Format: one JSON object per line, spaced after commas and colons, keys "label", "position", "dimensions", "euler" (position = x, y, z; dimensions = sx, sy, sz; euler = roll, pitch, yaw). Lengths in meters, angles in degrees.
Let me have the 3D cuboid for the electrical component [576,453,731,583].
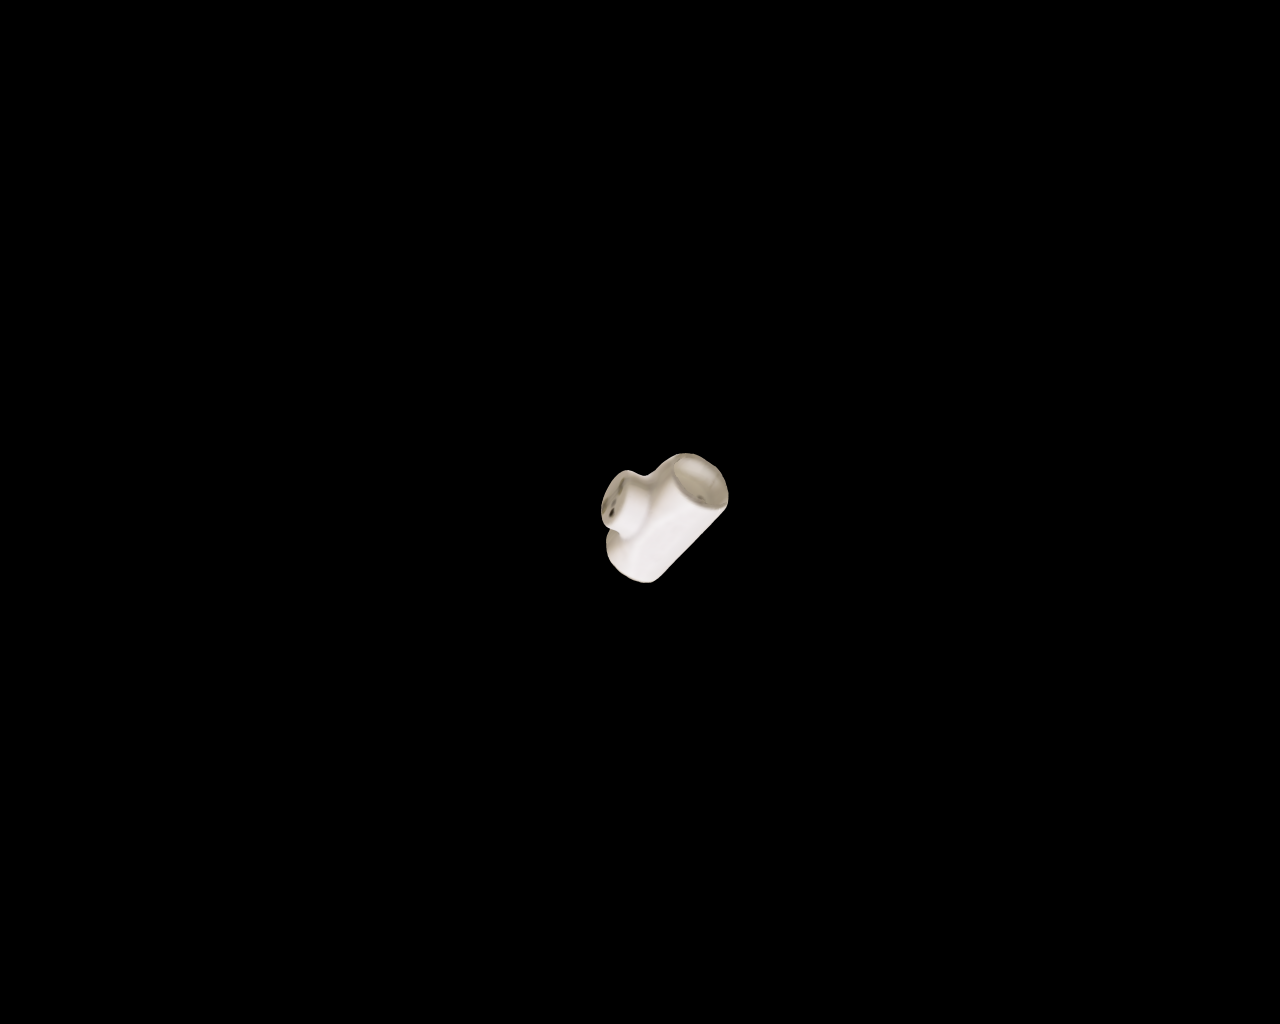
{"label": "electrical component", "position": [0.001, -0.003, 0.650], "dimensions": [0.079, 0.044, 0.077], "euler": [24, -50, -22]}
